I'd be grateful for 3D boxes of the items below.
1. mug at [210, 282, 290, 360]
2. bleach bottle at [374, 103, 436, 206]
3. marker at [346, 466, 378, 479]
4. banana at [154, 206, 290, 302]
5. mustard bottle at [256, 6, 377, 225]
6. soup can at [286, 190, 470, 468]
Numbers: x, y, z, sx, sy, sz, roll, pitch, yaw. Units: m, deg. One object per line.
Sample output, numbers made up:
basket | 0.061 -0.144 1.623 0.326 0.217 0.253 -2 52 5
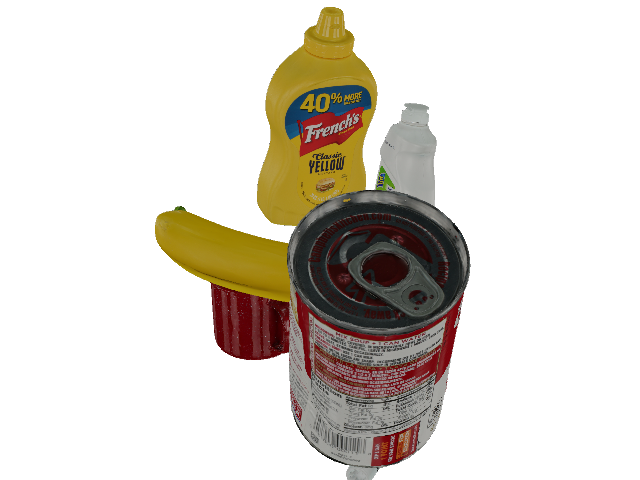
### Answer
mug | -0.056 0.065 1.015 0.093 0.081 0.117 -19 34 -30
bleach bottle | 0.096 -0.030 1.229 0.068 0.251 0.103 -2 21 -24
marker | 0.052 0.147 0.816 0.020 0.020 0.121 0 24 28
banana | -0.042 0.008 0.701 0.198 0.037 0.069 18 36 30
mustard bottle | 0.000 -0.106 0.909 0.096 0.192 0.058 -8 37 -21
soup can | 0.021 0.039 0.430 0.068 0.068 0.102 0 -41 -1
